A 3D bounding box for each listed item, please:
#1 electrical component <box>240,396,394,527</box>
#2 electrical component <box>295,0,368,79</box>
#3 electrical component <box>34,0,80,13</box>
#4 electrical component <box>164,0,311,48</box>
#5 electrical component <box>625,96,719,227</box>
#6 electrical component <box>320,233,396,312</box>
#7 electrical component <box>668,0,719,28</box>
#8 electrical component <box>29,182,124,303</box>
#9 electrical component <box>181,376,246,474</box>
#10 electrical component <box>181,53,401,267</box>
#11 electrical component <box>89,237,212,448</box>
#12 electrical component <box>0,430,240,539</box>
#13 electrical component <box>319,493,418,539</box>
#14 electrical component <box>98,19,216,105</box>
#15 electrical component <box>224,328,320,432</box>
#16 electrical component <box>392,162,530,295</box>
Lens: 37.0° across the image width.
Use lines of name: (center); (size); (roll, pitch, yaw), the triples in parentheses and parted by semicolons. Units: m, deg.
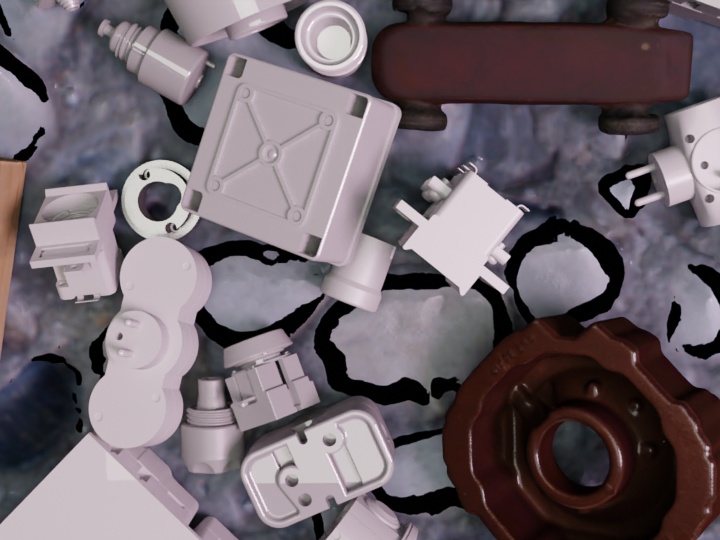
electrical component: (-0.027, 0.125, 0.718); (0.095, 0.059, 0.053); (-24, 94, 4)
electrical component: (-0.017, -0.148, 0.695); (0.045, 0.055, 0.045); (0, 95, 2)
electrical component: (-0.204, -0.208, 0.703); (0.043, 0.043, 0.081); (-23, 94, 4)
electrical component: (-0.075, -0.181, 0.673); (0.099, 0.099, 0.064); (-22, 100, 4)
electrical component: (0.213, -0.065, 0.698); (0.079, 0.044, 0.077); (-19, 94, 4)
electrical component: (0.000, 0.000, 0.716); (0.040, 0.040, 0.046); (22, 91, 0)
electrical component: (0.179, -0.231, 0.676); (0.186, 0.060, 0.105); (20, 96, 1)
electrical component: (-0.182, -0.017, 0.705); (0.042, 0.081, 0.063); (-7, 124, 4)
electrical component: (-0.100, 0.104, 0.727); (0.043, 0.043, 0.062); (-1, 94, 3)
electrical component: (-0.044, -0.070, 0.686); (0.109, 0.056, 0.108); (21, 96, 22)
electrical component: (-0.140, 0.046, 0.695); (0.052, 0.074, 0.138); (11, 84, 10)
electrical component: (-0.144, 0.205, 0.730); (0.186, 0.060, 0.105); (44, 95, -2)
electrical component: (-0.002, 0.190, 0.713); (0.051, 0.080, 0.080); (39, 96, 4)
electrical component: (-0.135, -0.141, 0.708); (0.078, 0.040, 0.040); (29, 96, 0)
electrical component: (-0.062, 0.072, 0.718); (0.048, 0.066, 0.055); (-24, 85, 39)
electrical component: (0.061, -0.027, 0.669); (0.079, 0.121, 0.063); (39, 93, -2)
